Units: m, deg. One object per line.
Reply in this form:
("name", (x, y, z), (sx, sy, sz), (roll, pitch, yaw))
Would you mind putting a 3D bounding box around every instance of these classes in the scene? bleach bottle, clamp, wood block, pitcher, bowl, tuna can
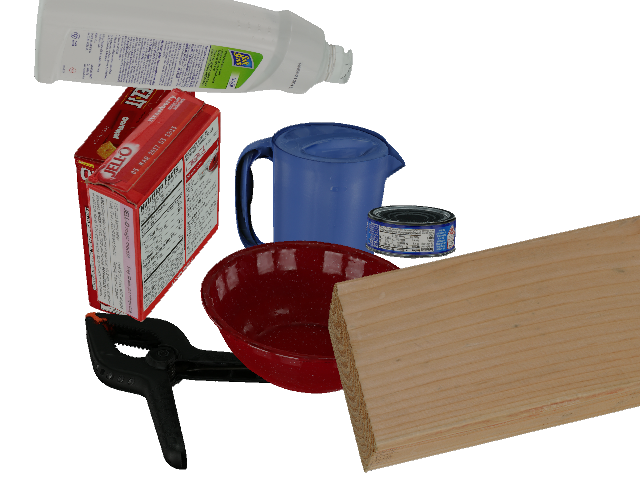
("bleach bottle", (-0.100, -0.157, 0.867), (0.250, 0.068, 0.103), (7, -26, -13))
("clamp", (-0.134, 0.116, 0.986), (0.210, 0.036, 0.164), (30, 40, 35))
("wood block", (0.115, 0.055, 0.588), (0.206, 0.091, 0.090), (-12, -19, -6))
("pitcher", (-0.006, -0.007, 1.229), (0.144, 0.243, 0.149), (-19, 33, -41))
("bowl", (-0.006, 0.061, 0.769), (0.162, 0.055, 0.162), (4, 28, -2))
("tuna can", (0.086, -0.010, 1.014), (0.086, 0.034, 0.086), (1, 13, 0))

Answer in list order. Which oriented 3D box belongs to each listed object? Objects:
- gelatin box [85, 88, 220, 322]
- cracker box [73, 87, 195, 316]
("gelatin box", (-0.078, -0.016, 0.510), (0.030, 0.089, 0.073), (24, 51, 14))
("cracker box", (-0.193, -0.047, 1.136), (0.072, 0.214, 0.164), (14, 44, 9))
